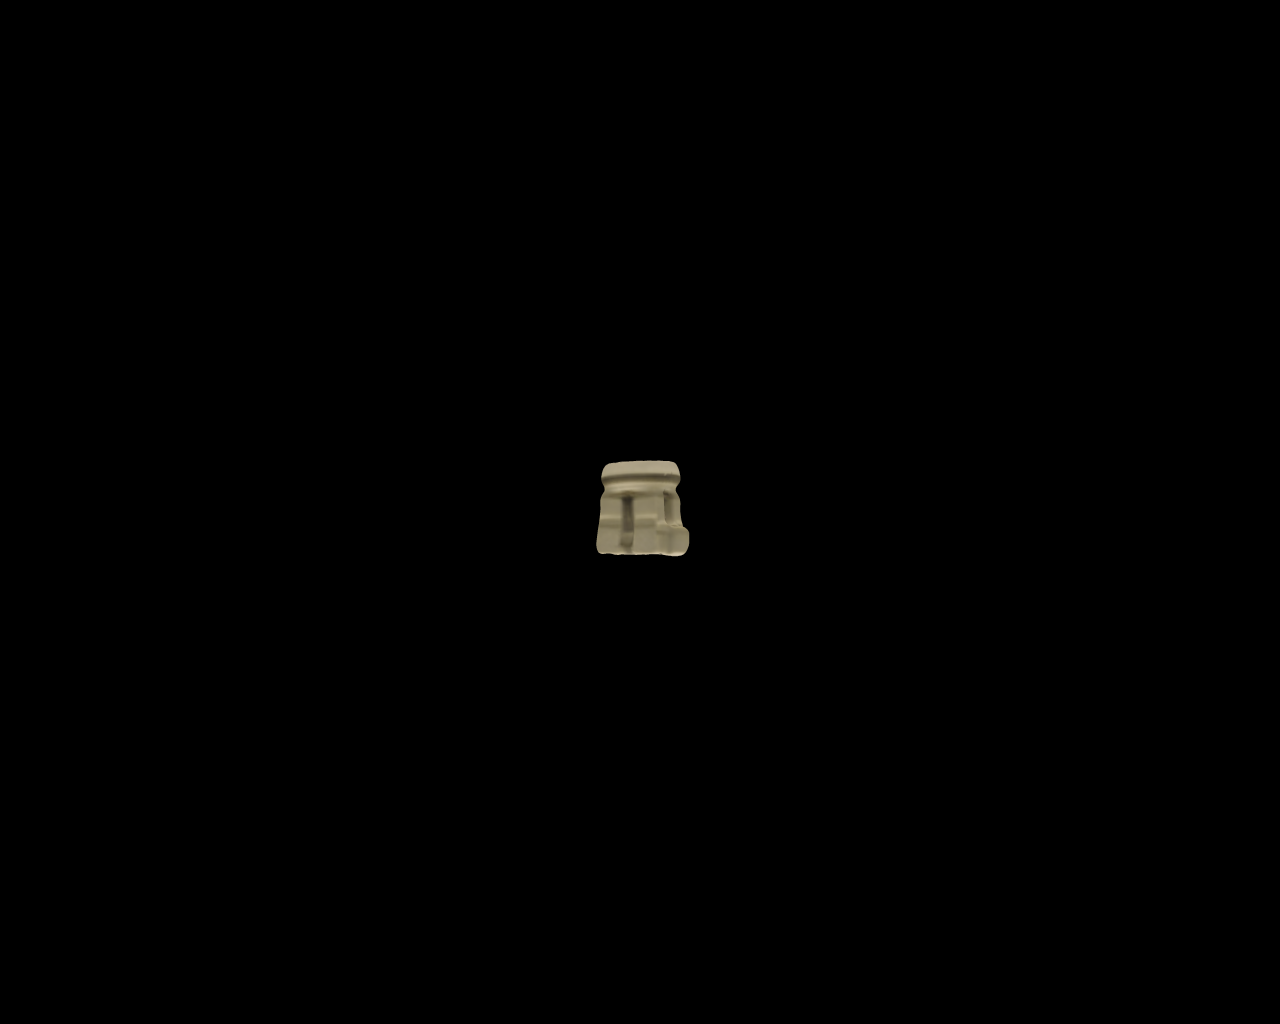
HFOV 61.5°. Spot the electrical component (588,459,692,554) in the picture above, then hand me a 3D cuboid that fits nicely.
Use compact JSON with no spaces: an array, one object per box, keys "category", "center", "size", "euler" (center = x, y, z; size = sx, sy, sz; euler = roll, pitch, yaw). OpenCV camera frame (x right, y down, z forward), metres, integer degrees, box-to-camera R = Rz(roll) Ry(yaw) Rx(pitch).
[{"category":"electrical component","center":[0.001,-0.003,0.650],"size":[0.066,0.055,0.048],"euler":[-2,-4,27]}]
